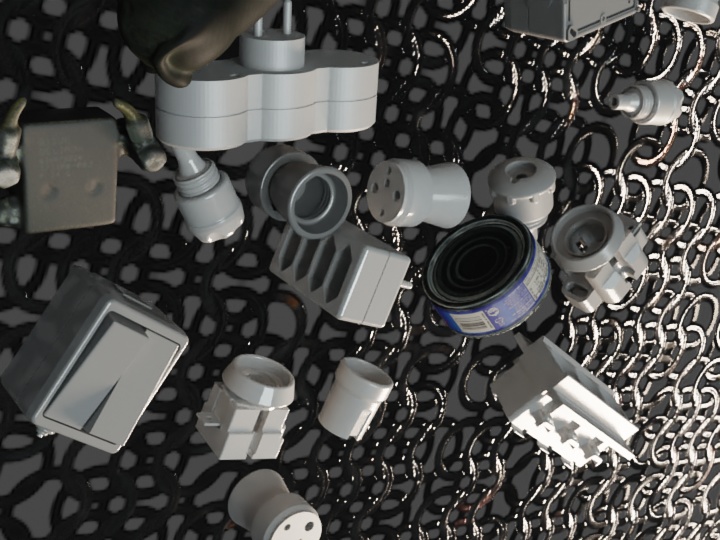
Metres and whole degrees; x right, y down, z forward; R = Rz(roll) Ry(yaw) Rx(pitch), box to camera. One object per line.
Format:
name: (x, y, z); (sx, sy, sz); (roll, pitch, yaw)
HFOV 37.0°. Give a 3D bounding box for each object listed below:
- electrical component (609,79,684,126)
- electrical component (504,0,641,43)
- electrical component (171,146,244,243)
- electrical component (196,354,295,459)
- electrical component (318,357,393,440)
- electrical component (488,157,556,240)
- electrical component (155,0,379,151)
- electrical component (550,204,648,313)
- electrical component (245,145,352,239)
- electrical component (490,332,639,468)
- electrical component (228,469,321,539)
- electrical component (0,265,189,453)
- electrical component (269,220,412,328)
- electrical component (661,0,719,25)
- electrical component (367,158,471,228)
electrical component: (0.214, -0.127, 0.813); (0.061, 0.035, 0.035); (-5, 114, -33)
electrical component: (0.142, -0.196, 0.712); (0.096, 0.061, 0.061); (-28, 126, -34)
electrical component: (-0.092, -0.048, 0.618); (0.035, 0.035, 0.061); (-35, 125, -20)
electrical component: (-0.071, 0.088, 0.692); (0.066, 0.048, 0.055); (7, 114, -39)
electrical component: (-0.004, 0.090, 0.748); (0.040, 0.040, 0.046); (14, 108, -40)
electrical component: (0.117, -0.047, 0.772); (0.048, 0.048, 0.062); (-30, 133, -22)
electrical component: (-0.050, -0.114, 0.605); (0.138, 0.052, 0.073); (-13, 118, -34)
electrical component: (0.182, -0.015, 0.827); (0.078, 0.058, 0.057); (-51, 134, -6)
electrical component: (-0.038, -0.048, 0.645); (0.045, 0.055, 0.045); (-17, 120, -31)
electrical component: (0.163, 0.110, 0.867); (0.063, 0.078, 0.121); (-41, 134, 15)
electrical component: (-0.058, 0.168, 0.733); (0.045, 0.055, 0.045); (-17, 120, -31)
electrical component: (-0.151, 0.057, 0.605); (0.062, 0.061, 0.096); (34, 89, -42)
electrical component: (0.000, 0.000, 0.678); (0.076, 0.083, 0.047); (14, 102, -40)
electrical component: (0.250, -0.211, 0.798); (0.040, 0.040, 0.046); (14, 96, -40)
electrical component: (0.038, -0.050, 0.709); (0.055, 0.045, 0.045); (0, 111, -37)
